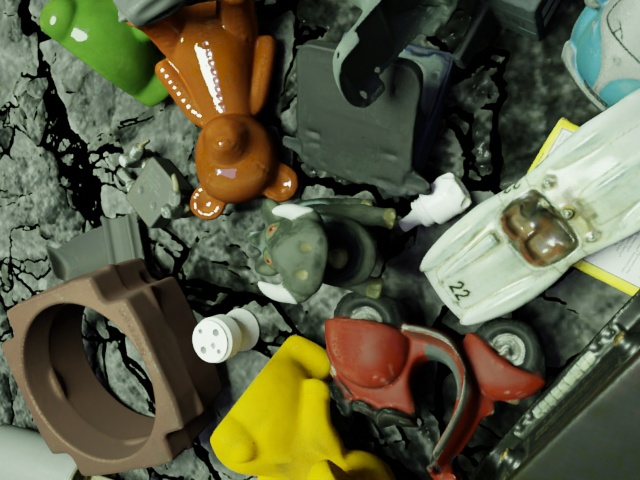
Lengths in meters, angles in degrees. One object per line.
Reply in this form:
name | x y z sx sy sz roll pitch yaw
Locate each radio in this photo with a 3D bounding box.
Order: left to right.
radio | 0.174 0.134 0.348 0.073 0.131 0.229 39 122 18

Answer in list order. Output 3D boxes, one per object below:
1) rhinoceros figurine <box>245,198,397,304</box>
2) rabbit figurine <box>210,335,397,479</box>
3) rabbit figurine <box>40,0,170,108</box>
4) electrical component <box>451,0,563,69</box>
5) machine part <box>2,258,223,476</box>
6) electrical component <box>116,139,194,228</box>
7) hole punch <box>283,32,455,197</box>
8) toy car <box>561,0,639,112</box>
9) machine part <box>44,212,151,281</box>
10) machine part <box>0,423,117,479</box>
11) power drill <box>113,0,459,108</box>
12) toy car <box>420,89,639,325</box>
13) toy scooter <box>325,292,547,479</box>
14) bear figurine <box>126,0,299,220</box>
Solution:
rhinoceros figurine | -0.001 -0.001 0.421 0.112 0.190 0.073 13 98 -3
rabbit figurine | -0.001 0.185 0.461 0.173 0.162 0.122 41 97 0
rabbit figurine | -0.187 -0.249 0.528 0.121 0.159 0.170 41 93 29
electrical component | 0.148 -0.180 0.398 0.048 0.075 0.119 33 102 21
machine part | -0.216 0.132 0.564 0.201 0.087 0.201 -20 94 26
electrical component | -0.178 -0.058 0.576 0.078 0.045 0.102 -41 76 20
hole punch | 0.045 -0.112 0.456 0.142 0.092 0.115 20 129 20
toy car | 0.243 -0.148 0.340 0.161 0.103 0.109 -39 77 24
machine part | -0.256 0.017 0.622 0.139 0.039 0.084 -12 92 24
machine part | -0.335 0.276 0.651 0.243 0.079 0.079 2 93 26
power drill | -0.020 -0.187 0.376 0.232 0.086 0.207 -44 66 8
toy car | 0.159 -0.017 0.359 0.202 0.056 0.073 -41 79 28
toy scooter | 0.077 0.118 0.427 0.184 0.075 0.135 8 75 28
bear figurine | -0.093 -0.125 0.489 0.120 0.132 0.195 -10 82 4
